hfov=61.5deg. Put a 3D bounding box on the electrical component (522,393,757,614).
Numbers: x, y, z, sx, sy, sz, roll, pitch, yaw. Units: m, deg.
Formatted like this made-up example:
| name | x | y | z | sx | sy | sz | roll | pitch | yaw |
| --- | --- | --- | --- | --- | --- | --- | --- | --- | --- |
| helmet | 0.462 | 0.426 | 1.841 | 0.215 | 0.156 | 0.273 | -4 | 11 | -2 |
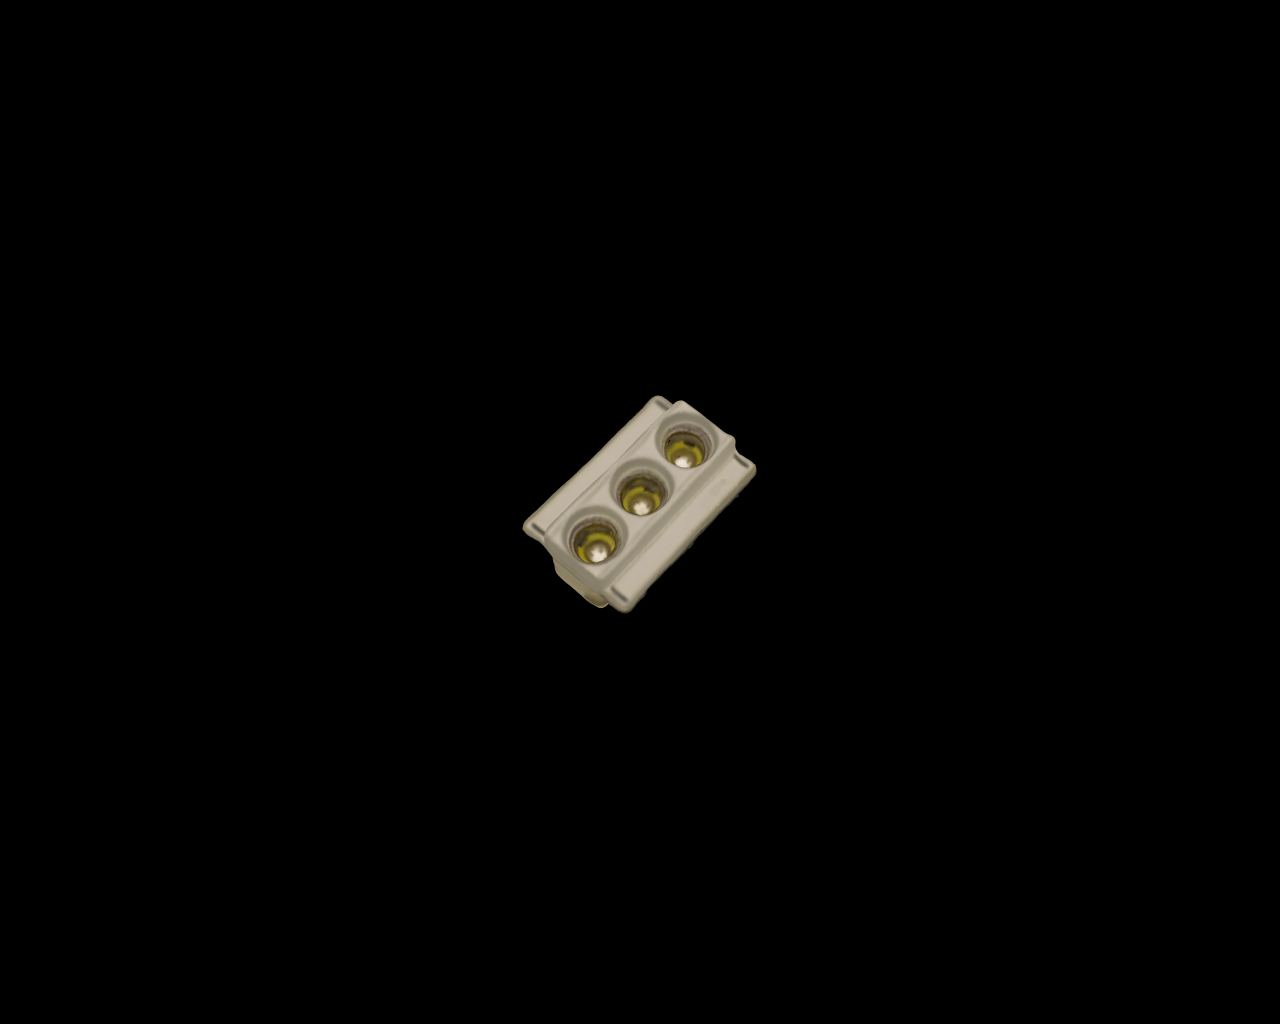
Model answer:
| name | x | y | z | sx | sy | sz | roll | pitch | yaw |
| --- | --- | --- | --- | --- | --- | --- | --- | --- | --- |
| electrical component | 0.001 | -0.003 | 0.650 | 0.079 | 0.121 | 0.063 | 38 | -19 | 16 |
